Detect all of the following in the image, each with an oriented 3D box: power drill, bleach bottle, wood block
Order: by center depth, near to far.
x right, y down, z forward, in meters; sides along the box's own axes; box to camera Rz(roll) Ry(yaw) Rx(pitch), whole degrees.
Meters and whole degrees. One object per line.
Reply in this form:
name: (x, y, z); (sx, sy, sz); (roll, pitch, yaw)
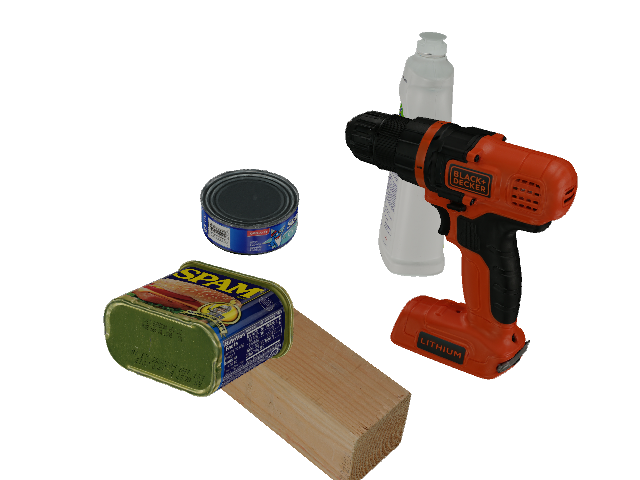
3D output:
power drill: (0.096, 0.001, 0.811); (0.185, 0.188, 0.057); (21, 36, 32)
wood block: (-0.015, 0.154, 1.130); (0.206, 0.090, 0.090); (35, 49, 27)
bleach bottle: (0.108, -0.094, 1.141); (0.068, 0.251, 0.102); (1, 26, -8)

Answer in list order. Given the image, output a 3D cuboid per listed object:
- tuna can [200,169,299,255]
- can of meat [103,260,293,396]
tuna can: (-0.062, -0.025, 0.932); (0.086, 0.034, 0.086); (2, 38, -2)
can of meat: (-0.083, 0.058, 0.723); (0.102, 0.057, 0.083); (14, 23, 30)
